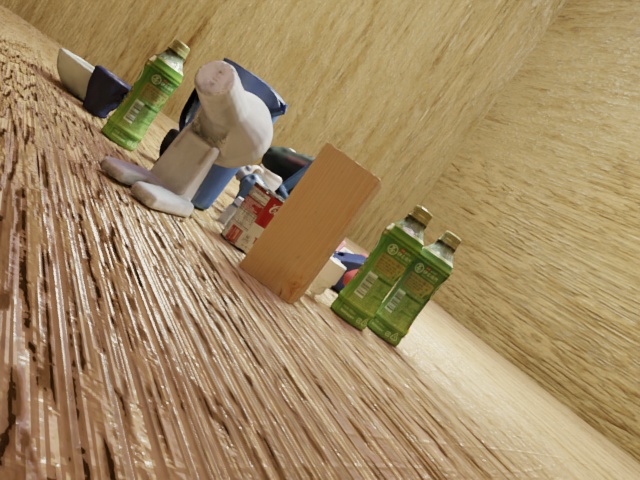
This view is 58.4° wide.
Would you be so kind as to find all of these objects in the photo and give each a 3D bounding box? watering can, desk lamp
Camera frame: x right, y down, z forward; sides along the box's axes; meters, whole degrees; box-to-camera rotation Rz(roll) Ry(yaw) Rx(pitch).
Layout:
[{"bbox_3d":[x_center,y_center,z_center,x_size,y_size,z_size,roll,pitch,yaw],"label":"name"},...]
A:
[{"bbox_3d":[-0.123,-0.158,1.527,0.100,0.194,0.173,37,4,19],"label":"watering can"},{"bbox_3d":[-0.170,-0.143,0.822,0.118,0.213,0.204,36,4,10],"label":"desk lamp"}]

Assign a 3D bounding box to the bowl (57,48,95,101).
[{"bbox_3d":[-0.529,-0.356,1.301,0.167,0.074,0.167,35,4,-2],"label":"bowl"}]

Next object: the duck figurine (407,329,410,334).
[{"bbox_3d":[0.174,0.148,1.218,0.077,0.086,0.104,35,4,-6],"label":"duck figurine"}]

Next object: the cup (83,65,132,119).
[{"bbox_3d":[-0.440,-0.295,1.194,0.117,0.095,0.092,37,4,25],"label":"cup"}]

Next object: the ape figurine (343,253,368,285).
[{"bbox_3d":[0.081,0.072,1.288,0.077,0.092,0.076,38,5,32],"label":"ape figurine"}]

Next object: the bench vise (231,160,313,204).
[{"bbox_3d":[-0.061,-0.094,1.113,0.208,0.219,0.121,35,4,-13],"label":"bench vise"}]

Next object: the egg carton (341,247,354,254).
[{"bbox_3d":[0.081,0.075,1.421,0.151,0.069,0.107,33,5,-38],"label":"egg carton"}]

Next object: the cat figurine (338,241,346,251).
[{"bbox_3d":[0.012,0.005,1.314,0.128,0.117,0.067,32,5,-45],"label":"cat figurine"}]

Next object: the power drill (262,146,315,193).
[{"bbox_3d":[-0.047,-0.085,1.220,0.229,0.208,0.076,36,4,5],"label":"power drill"}]

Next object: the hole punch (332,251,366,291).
[{"bbox_3d":[0.037,0.050,1.178,0.101,0.091,0.108,35,4,-9],"label":"hole punch"}]

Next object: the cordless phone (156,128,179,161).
[{"bbox_3d":[-0.229,-0.197,1.161,0.148,0.185,0.094,35,4,-8],"label":"cordless phone"}]
